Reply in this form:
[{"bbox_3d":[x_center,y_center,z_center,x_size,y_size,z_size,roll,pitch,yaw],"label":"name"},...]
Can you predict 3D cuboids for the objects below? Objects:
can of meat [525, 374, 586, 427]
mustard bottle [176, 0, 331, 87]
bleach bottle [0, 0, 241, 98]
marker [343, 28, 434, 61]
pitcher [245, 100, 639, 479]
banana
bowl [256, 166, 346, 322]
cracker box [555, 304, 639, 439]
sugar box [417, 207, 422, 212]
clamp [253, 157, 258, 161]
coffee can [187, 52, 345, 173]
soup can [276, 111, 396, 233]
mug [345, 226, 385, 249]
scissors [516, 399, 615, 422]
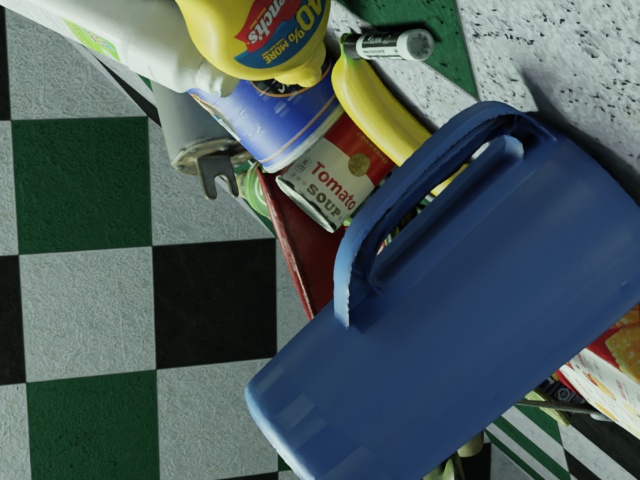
[{"bbox_3d":[0.211,0.106,0.971,0.102,0.084,0.057,37,173,47],"label":"can of meat"},{"bbox_3d":[-0.043,-0.154,0.653,0.058,0.096,0.191,36,173,34],"label":"mustard bottle"},{"bbox_3d":[-0.164,-0.168,0.762,0.251,0.068,0.102,30,178,13],"label":"bleach bottle"},{"bbox_3d":[0.041,-0.126,0.690,0.020,0.020,0.121,44,174,-19],"label":"marker"},{"bbox_3d":[0.071,0.043,0.627,0.149,0.243,0.145,48,177,9],"label":"pitcher"},{"bbox_3d":[0.072,-0.072,0.801,0.197,0.037,0.070,43,175,-11],"label":"banana"},{"bbox_3d":[-0.006,0.001,0.972,0.162,0.055,0.162,161,90,-86],"label":"bowl"},{"bbox_3d":[0.238,0.093,0.750,0.214,0.072,0.164,38,173,47],"label":"cracker box"},{"bbox_3d":[0.143,0.023,1.017,0.093,0.048,0.176,44,176,-19],"label":"sugar box"},{"bbox_3d":[-0.078,-0.104,1.028,0.172,0.039,0.120,35,171,41],"label":"clamp"},{"bbox_3d":[-0.054,-0.137,0.841,0.140,0.103,0.103,44,175,-15],"label":"coffee can"},{"bbox_3d":[0.021,-0.065,0.879,0.068,0.102,0.068,42,175,4],"label":"soup can"},{"bbox_3d":[0.069,0.013,1.135,0.117,0.093,0.082,38,133,-27],"label":"mug"},{"bbox_3d":[0.238,0.135,0.889,0.201,0.016,0.096,12,-166,-5],"label":"scissors"}]
